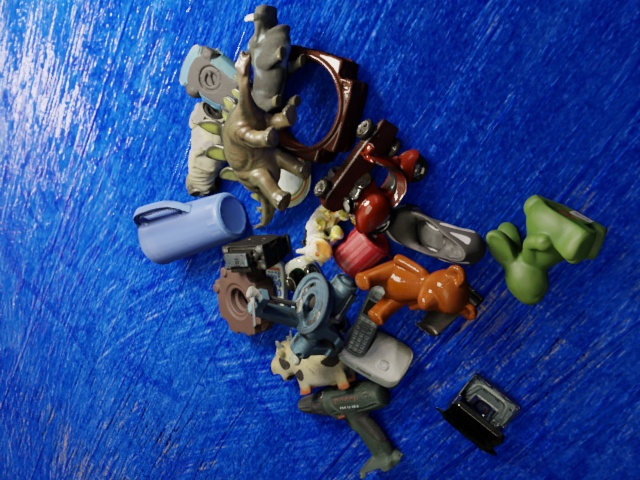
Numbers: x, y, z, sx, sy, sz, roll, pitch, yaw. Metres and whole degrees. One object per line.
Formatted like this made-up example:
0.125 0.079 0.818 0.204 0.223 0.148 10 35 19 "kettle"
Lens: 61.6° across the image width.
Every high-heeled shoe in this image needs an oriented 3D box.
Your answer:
0.176 -0.006 0.966 0.249 0.145 0.086 9 108 26 "high-heeled shoe"

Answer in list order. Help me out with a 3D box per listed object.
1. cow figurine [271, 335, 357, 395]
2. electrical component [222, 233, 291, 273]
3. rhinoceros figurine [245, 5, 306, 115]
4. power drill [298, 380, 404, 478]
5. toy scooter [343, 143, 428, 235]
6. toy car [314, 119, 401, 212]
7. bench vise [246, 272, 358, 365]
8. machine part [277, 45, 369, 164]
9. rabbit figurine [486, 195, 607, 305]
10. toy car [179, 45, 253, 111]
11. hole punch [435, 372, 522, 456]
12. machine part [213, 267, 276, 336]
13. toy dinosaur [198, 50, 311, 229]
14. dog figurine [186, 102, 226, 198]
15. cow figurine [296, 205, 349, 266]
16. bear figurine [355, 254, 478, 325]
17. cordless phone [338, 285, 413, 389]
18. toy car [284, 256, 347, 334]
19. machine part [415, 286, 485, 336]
-0.025 0.274 1.202 0.195 0.085 0.127 -14 88 27 "cow figurine"
-0.143 0.028 1.170 0.115 0.134 0.058 -5 103 29 "electrical component"
-0.089 -0.321 0.970 0.112 0.073 0.190 13 110 39 "rhinoceros figurine"
0.078 0.415 1.198 0.232 0.086 0.207 -30 81 31 "power drill"
0.102 -0.101 0.968 0.184 0.135 0.075 -53 38 8 "toy scooter"
0.069 -0.139 1.011 0.202 0.089 0.053 -54 31 18 "toy car"
-0.046 0.145 1.042 0.223 0.240 0.129 -50 38 30 "bench vise"
-0.023 -0.260 1.032 0.201 0.087 0.201 24 112 22 "machine part"
0.354 0.024 0.885 0.159 0.121 0.170 34 116 25 "rabbit figurine"
-0.198 -0.329 1.112 0.162 0.103 0.109 32 117 3 "toy car"
0.310 0.333 1.038 0.142 0.092 0.115 35 149 14 "hole punch"
-0.175 0.137 1.246 0.180 0.056 0.179 13 110 41 "machine part"
-0.120 -0.148 1.023 0.199 0.105 0.470 29 148 25 "toy dinosaur"
-0.258 -0.204 1.199 0.190 0.121 0.172 -37 50 50 "dog figurine"
-0.004 -0.004 1.063 0.068 0.167 0.098 35 128 -12 "cow figurine"
0.177 0.100 0.979 0.196 0.132 0.120 19 134 59 "bear figurine"
0.132 0.193 1.098 0.147 0.088 0.184 26 103 22 "cordless phone"
-0.009 0.130 1.170 0.073 0.056 0.201 -28 91 28 "toy car"
0.246 0.134 1.033 0.084 0.039 0.139 43 120 6 "machine part"
